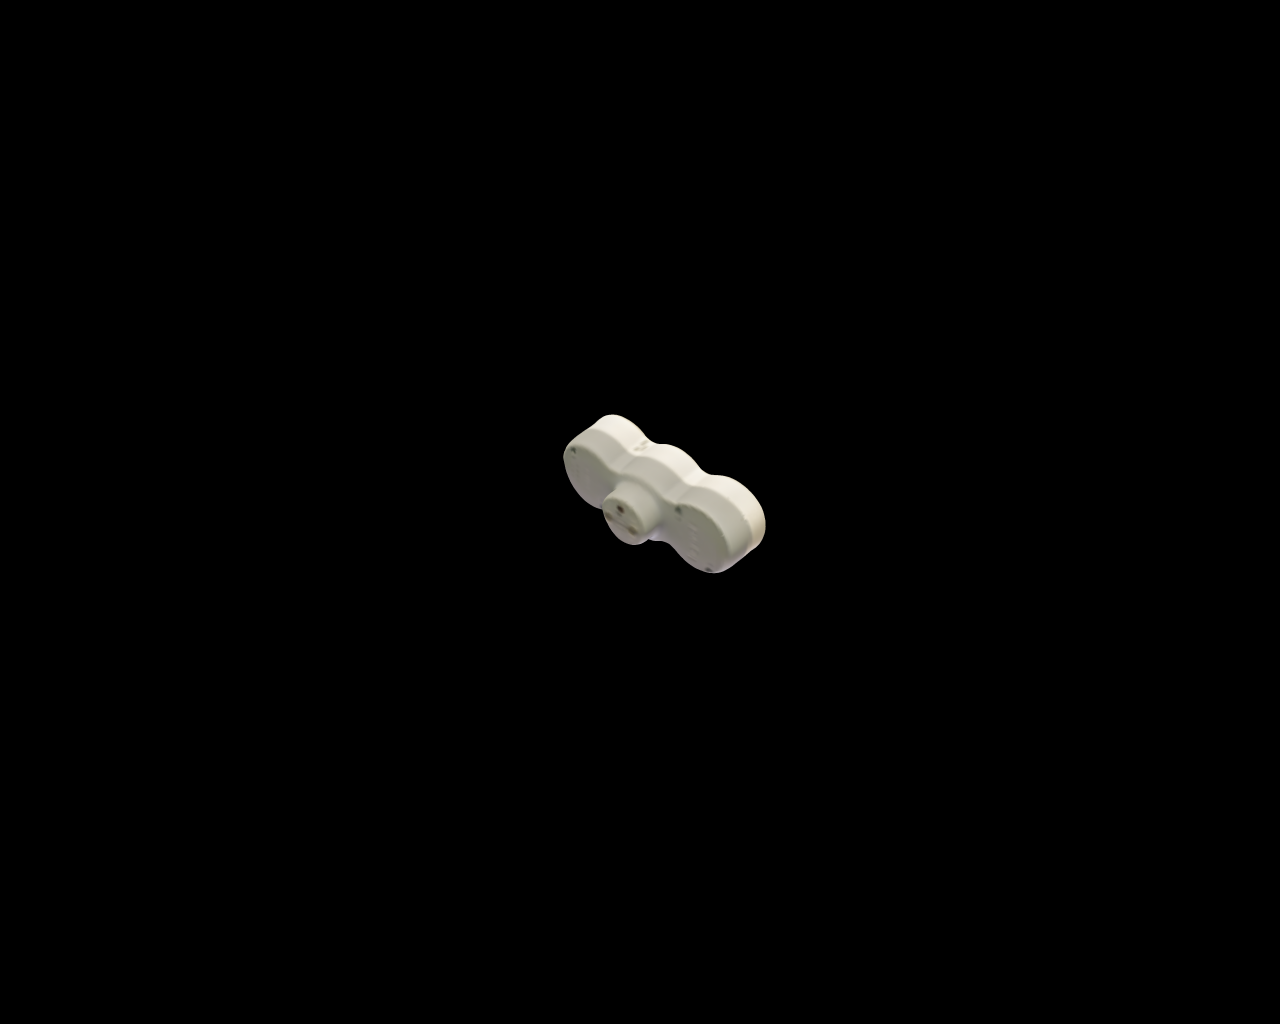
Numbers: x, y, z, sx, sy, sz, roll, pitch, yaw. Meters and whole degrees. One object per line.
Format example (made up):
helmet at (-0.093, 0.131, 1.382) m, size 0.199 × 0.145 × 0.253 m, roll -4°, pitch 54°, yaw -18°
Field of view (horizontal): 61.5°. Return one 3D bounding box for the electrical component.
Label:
electrical component at (0.001, -0.003, 0.650) m, size 0.138 × 0.052 × 0.074 m, roll 31°, pitch 51°, yaw 30°
